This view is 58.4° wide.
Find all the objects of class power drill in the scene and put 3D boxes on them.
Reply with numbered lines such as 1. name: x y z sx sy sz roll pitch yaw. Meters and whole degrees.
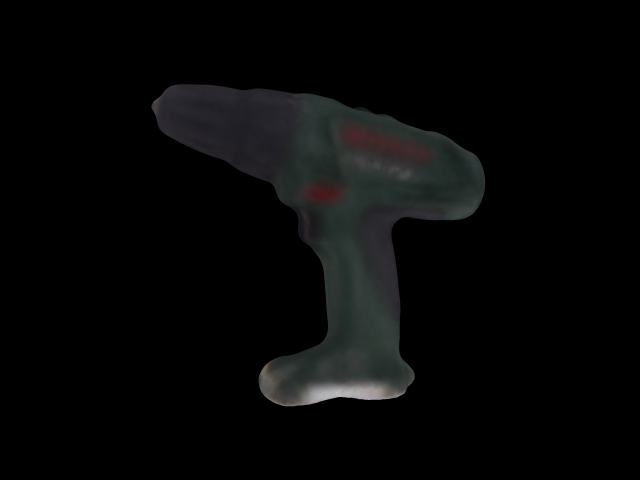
1. power drill: 0.004 0.001 0.400 0.230 0.208 0.075 -1 4 -15
